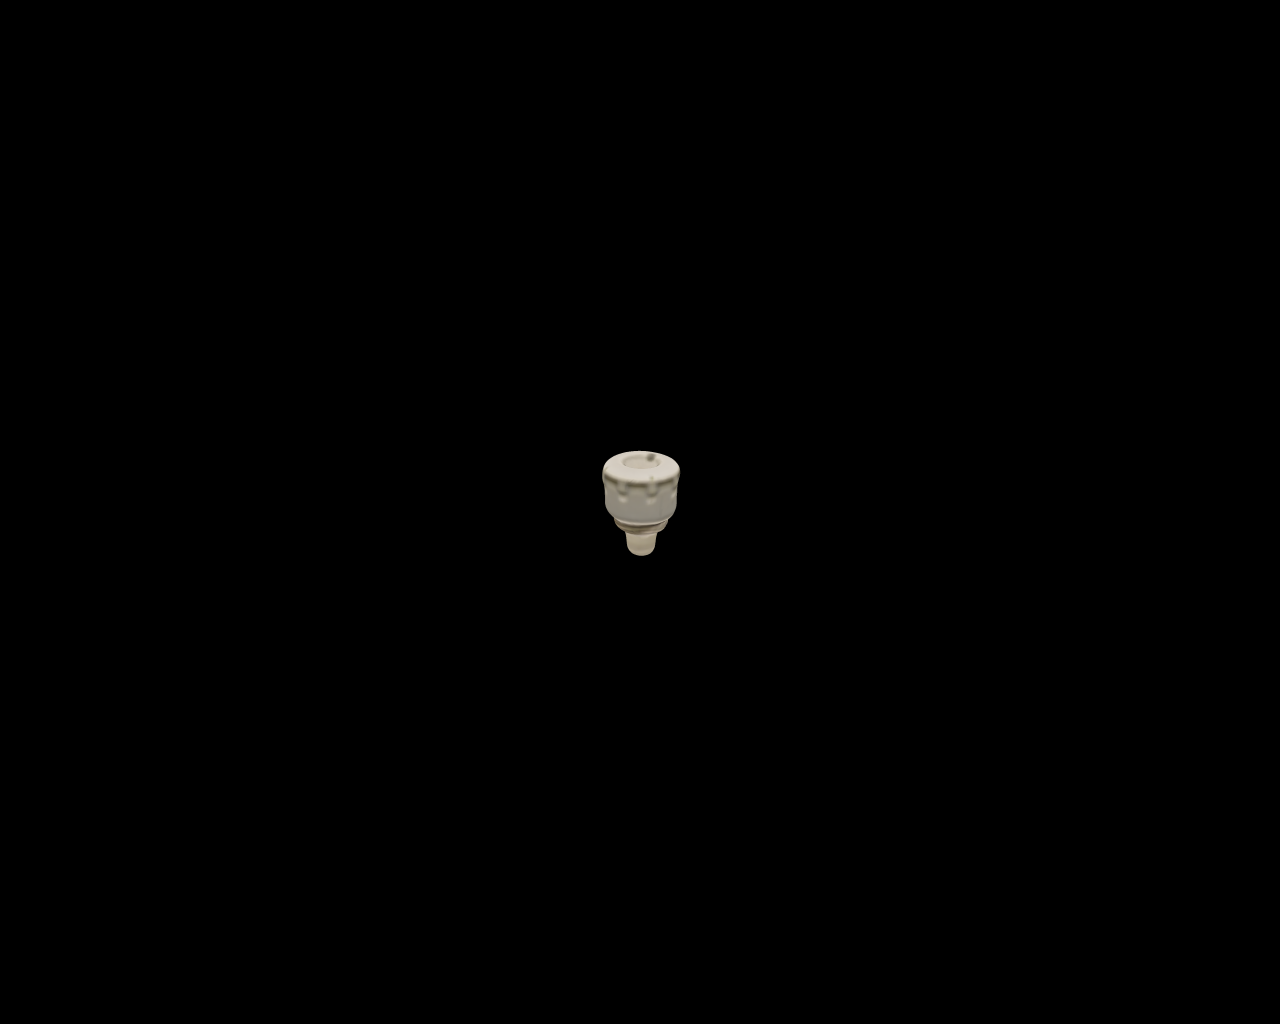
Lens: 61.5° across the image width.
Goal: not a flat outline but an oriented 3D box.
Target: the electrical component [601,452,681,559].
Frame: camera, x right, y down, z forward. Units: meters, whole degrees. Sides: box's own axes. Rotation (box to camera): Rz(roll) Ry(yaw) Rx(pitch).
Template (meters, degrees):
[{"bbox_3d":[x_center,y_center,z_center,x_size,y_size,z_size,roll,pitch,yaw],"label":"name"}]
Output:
[{"bbox_3d":[0.001,-0.003,0.650,0.048,0.062,0.048,0,24,0],"label":"electrical component"}]
